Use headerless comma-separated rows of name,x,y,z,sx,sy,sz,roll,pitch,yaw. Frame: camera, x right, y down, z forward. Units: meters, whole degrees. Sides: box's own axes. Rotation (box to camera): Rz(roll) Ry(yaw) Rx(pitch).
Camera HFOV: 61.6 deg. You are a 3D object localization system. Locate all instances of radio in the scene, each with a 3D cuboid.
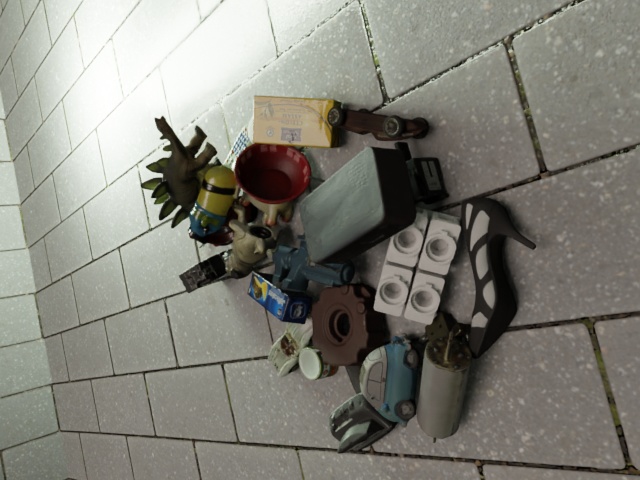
radio,0.058,-0.049,0.914,0.229,0.073,0.131,-35,60,51

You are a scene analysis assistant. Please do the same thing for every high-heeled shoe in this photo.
high-heeled shoe,0.252,0.059,0.871,0.145,0.086,0.248,37,117,41

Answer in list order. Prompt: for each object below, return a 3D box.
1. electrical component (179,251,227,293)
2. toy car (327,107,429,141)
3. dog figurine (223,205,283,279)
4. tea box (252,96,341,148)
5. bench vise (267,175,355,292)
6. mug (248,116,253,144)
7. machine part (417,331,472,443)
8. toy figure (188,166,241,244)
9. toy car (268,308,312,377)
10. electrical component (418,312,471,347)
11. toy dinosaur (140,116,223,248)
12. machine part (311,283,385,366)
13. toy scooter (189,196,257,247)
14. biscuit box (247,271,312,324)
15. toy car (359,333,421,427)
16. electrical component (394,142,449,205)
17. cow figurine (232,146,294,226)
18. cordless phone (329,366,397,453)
electrical component,-0.295,0.084,1.397,0.134,0.115,0.058,-29,87,44
toy car,0.104,-0.209,0.976,0.202,0.089,0.053,22,109,40
dog figurine,-0.166,0.037,1.247,0.172,0.121,0.190,-93,18,-60
tea box,-0.047,-0.239,1.089,0.170,0.068,0.098,5,101,14
bench vise,-0.010,-0.005,1.102,0.224,0.129,0.240,11,86,52
mug,-0.113,-0.245,1.206,0.107,0.081,0.109,-28,83,54
machine part,0.208,0.250,0.908,0.079,0.079,0.242,30,134,39
toy figure,-0.243,-0.080,1.211,0.082,0.089,0.180,43,106,30
toy car,-0.057,0.229,1.219,0.074,0.056,0.201,50,127,29
electrical component,0.222,0.174,0.941,0.102,0.045,0.078,-58,28,30
toy dinosaur,-0.312,-0.123,1.300,0.105,0.199,0.470,57,172,32
machine part,0.051,0.171,1.083,0.179,0.056,0.179,-8,80,47
toy scooter,-0.244,-0.040,1.318,0.184,0.135,0.075,-47,61,37
biscuit box,-0.094,0.125,1.197,0.203,0.063,0.059,23,99,59
toy car,0.124,0.254,0.984,0.109,0.103,0.161,-95,9,-83
electrical component,0.171,-0.120,0.932,0.048,0.075,0.119,-22,77,46
cow figurine,-0.134,-0.133,1.230,0.195,0.085,0.127,38,119,32
cordless phone,0.066,0.329,1.108,0.146,0.088,0.184,-50,50,38
